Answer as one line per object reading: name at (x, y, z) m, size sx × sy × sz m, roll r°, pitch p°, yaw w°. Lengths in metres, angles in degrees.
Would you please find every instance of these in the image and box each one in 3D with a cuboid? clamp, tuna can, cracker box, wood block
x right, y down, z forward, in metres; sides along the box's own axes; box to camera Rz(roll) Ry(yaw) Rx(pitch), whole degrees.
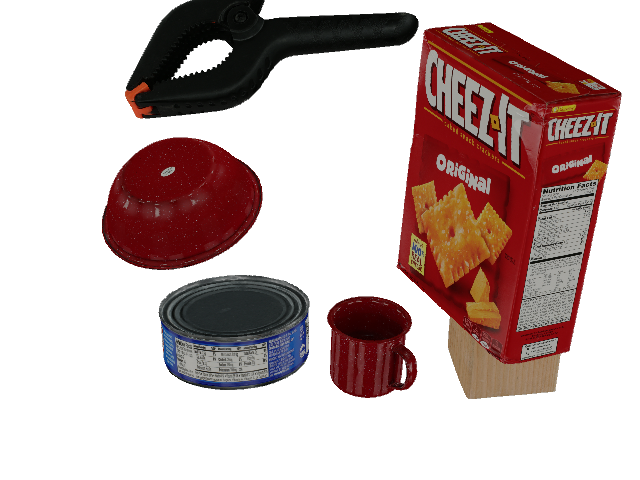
clamp at (-0.045, -0.150, 0.778) m, size 0.165 × 0.210 × 0.036 m, roll 44°, pitch -11°, yaw 23°
tuna can at (-0.048, 0.052, 0.612) m, size 0.086 × 0.034 × 0.086 m, roll -1°, pitch 21°, yaw 0°
cracker box at (0.132, -0.038, 0.814) m, size 0.072 × 0.214 × 0.164 m, roll -11°, pitch 32°, yaw -24°
wood block at (0.177, 0.039, 1.004) m, size 0.090 × 0.206 × 0.090 m, roll -4°, pitch 32°, yaw -5°

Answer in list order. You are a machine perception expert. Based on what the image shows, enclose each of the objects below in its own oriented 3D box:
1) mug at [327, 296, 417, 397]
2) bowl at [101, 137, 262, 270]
mug at (0.061, 0.125, 1.183) m, size 0.117 × 0.081 × 0.093 m, roll 27°, pitch 38°, yaw 37°
bowl at (-0.139, -0.049, 1.023) m, size 0.162 × 0.162 × 0.055 m, roll 0°, pitch -42°, yaw 13°
